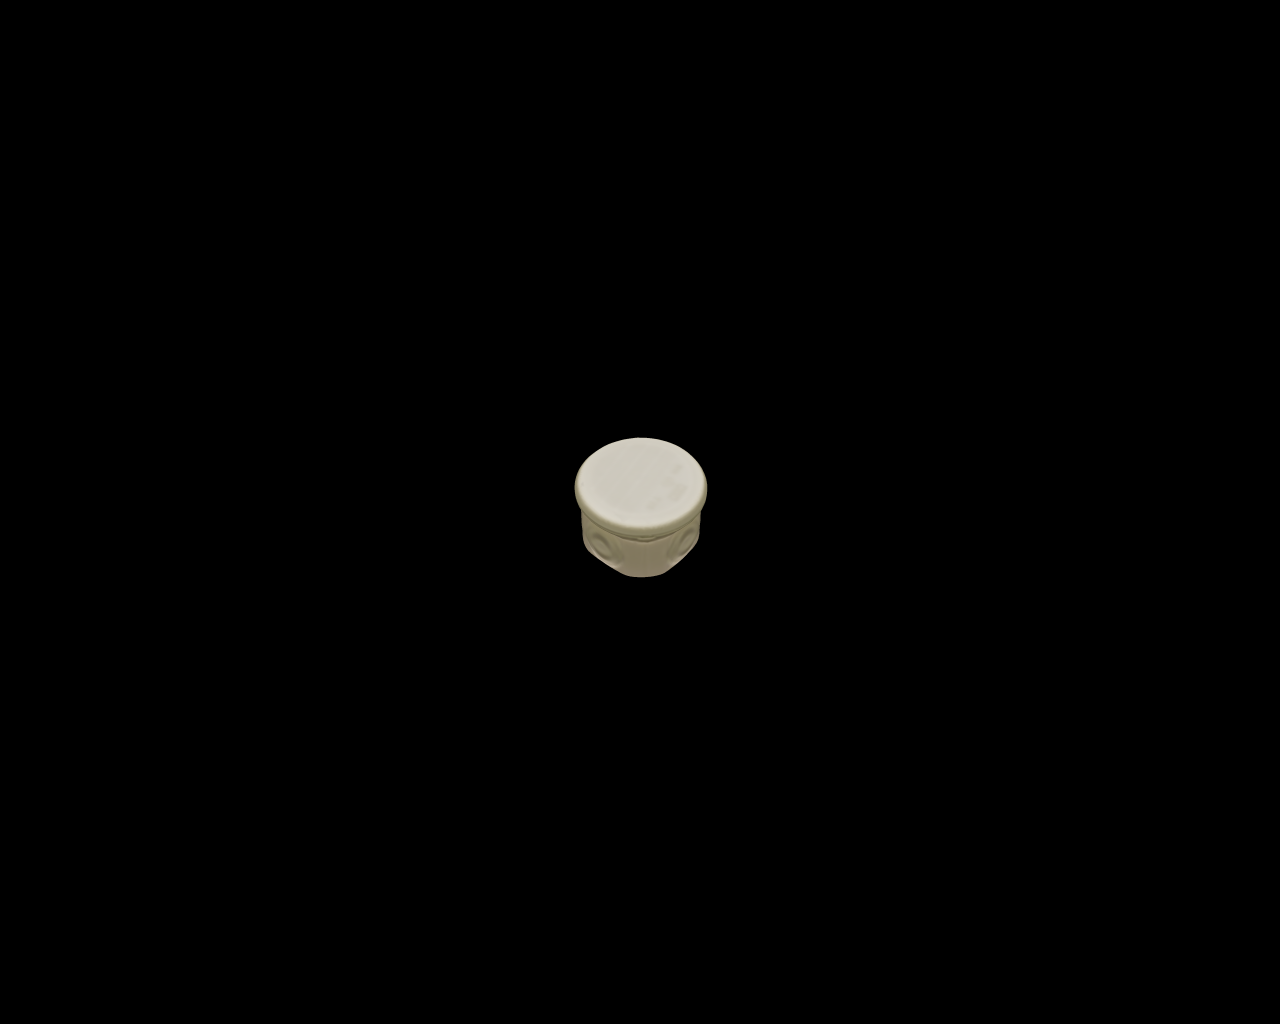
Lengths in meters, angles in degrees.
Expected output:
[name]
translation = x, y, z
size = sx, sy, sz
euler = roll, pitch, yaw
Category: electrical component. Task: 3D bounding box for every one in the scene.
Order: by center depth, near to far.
[electrical component]
translation = 0.001, -0.003, 0.650
size = 0.080, 0.080, 0.050
euler = 0, -43, 0
